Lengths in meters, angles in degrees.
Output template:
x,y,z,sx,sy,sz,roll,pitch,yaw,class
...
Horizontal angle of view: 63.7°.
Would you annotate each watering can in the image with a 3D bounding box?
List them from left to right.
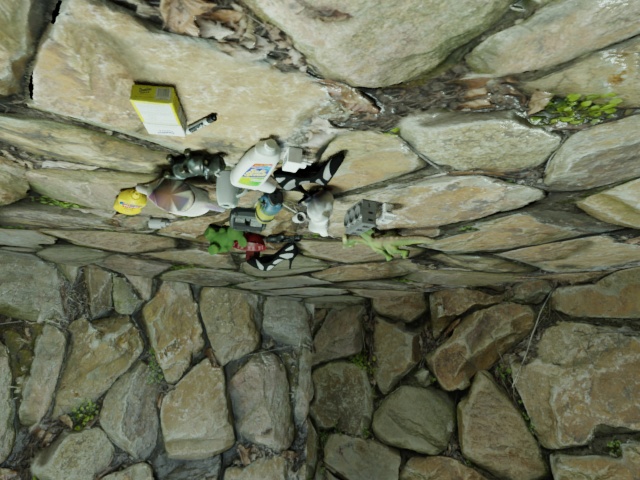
x,y,z,sx,sy,sz,roll,pitch,yaw,class
-0.473,-0.139,1.631,0.348,0.104,0.223,13,-1,11,watering can

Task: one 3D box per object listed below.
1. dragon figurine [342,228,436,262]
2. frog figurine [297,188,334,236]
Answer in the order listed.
x,y,z,sx,sy,sz,roll,pitch,yaw,class
0.242,-0.010,2.082,0.241,0.124,0.406,23,-24,-32,dragon figurine
0.005,-0.085,1.696,0.122,0.157,0.139,-28,17,3,frog figurine
